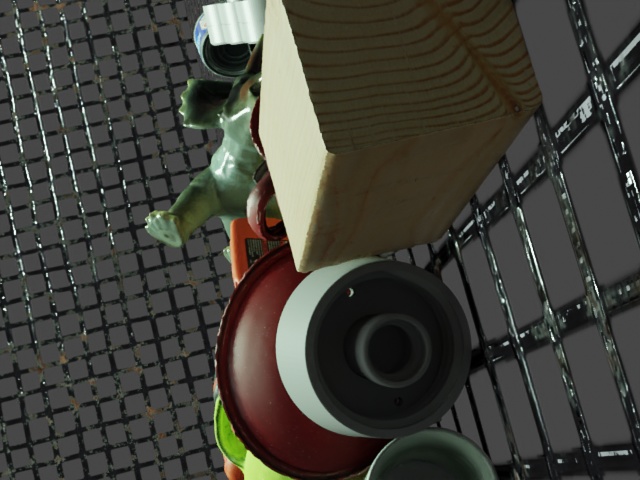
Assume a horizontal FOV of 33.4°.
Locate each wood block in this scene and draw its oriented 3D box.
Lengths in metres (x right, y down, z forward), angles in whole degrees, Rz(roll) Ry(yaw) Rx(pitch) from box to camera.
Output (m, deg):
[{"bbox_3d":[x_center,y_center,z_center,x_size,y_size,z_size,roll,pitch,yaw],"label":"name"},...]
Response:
[{"bbox_3d":[0.026,-0.057,0.509,0.206,0.090,0.091,106,150,-75],"label":"wood block"}]

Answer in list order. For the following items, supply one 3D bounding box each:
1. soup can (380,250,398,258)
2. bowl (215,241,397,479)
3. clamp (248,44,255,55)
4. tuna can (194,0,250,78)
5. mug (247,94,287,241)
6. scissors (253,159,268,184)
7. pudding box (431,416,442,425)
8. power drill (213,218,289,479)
[{"bbox_3d":[0.011,-0.033,0.764,0.068,0.068,0.102,109,148,-77],"label":"soup can"},{"bbox_3d":[0.017,0.075,0.676,0.055,0.161,0.162,-6,98,57],"label":"bowl"},{"bbox_3d":[-0.056,-0.178,1.141,0.171,0.039,0.120,97,160,-71],"label":"clamp"},{"bbox_3d":[-0.095,-0.223,1.181,0.086,0.086,0.034,84,168,-48],"label":"tuna can"},{"bbox_3d":[0.000,-0.044,0.667,0.093,0.117,0.081,33,155,27],"label":"mug"},{"bbox_3d":[-0.021,-0.095,0.839,0.201,0.016,0.096,-18,-73,-75],"label":"scissors"},{"bbox_3d":[0.050,0.080,0.785,0.090,0.039,0.113,145,113,-82],"label":"pudding box"},{"bbox_3d":[-0.053,0.079,0.869,0.184,0.057,0.188,-108,22,-57],"label":"power drill"}]
